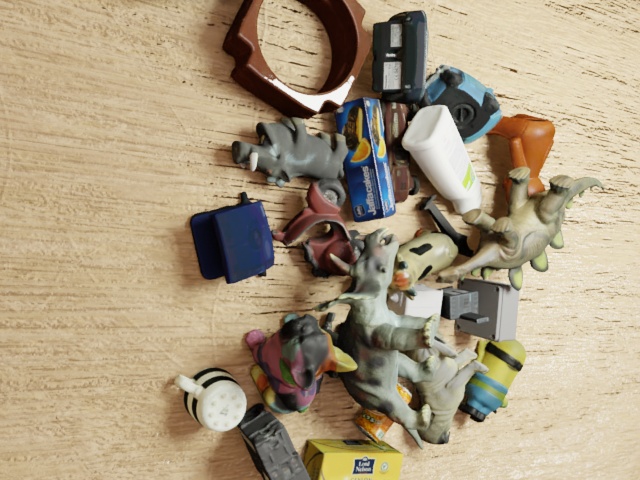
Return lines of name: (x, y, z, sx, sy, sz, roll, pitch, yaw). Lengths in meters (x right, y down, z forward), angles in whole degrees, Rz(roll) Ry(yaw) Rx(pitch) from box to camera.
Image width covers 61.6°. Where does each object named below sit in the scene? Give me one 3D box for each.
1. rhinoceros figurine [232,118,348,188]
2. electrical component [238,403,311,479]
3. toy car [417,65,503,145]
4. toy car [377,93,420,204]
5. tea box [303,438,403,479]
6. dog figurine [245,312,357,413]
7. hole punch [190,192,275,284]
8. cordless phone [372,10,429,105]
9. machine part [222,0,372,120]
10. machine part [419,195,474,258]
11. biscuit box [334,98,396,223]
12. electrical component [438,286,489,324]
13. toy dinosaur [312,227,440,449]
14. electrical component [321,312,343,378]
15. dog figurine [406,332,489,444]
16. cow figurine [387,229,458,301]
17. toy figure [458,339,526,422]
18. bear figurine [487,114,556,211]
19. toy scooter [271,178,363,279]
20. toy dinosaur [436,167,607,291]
rhinoceros figurine: (-0.047, -0.137, 0.855, 0.190, 0.073, 0.112, 6, 102, -30)
electrical component: (-0.073, 0.338, 0.844, 0.058, 0.115, 0.134, -27, 106, -20)
toy car: (0.248, -0.259, 0.988, 0.161, 0.109, 0.103, 32, 37, -21)
toy car: (0.136, -0.166, 0.960, 0.089, 0.053, 0.202, -3, 96, -25)
tea box: (0.055, 0.408, 0.943, 0.169, 0.068, 0.098, 11, 89, -27)
dog figurine: (-0.026, 0.195, 0.802, 0.108, 0.219, 0.191, -15, 100, -23)
hole punch: (-0.122, 0.002, 0.812, 0.116, 0.092, 0.142, -17, 98, -30)
cordless phone: (0.157, -0.307, 0.929, 0.184, 0.089, 0.146, -27, 119, -65)
machine part: (-0.034, -0.306, 0.839, 0.201, 0.087, 0.201, 28, 80, -25)
machine part: (0.239, -0.023, 1.016, 0.039, 0.084, 0.138, -38, 103, 5)
biscuit box: (0.078, -0.133, 0.905, 0.059, 0.063, 0.202, -20, 100, -59)
electrical component: (0.259, 0.121, 1.006, 0.075, 0.119, 0.047, -6, 97, -25)
toy dinosaur: (0.089, 0.189, 0.863, 0.131, 0.192, 0.404, -50, 144, -57)
electrical component: (0.030, 0.184, 0.927, 0.078, 0.045, 0.102, 31, 79, -28)
dog figurine: (0.197, 0.274, 1.004, 0.172, 0.121, 0.190, 31, 97, 7)
cow figurine: (0.160, 0.044, 0.943, 0.195, 0.127, 0.085, -23, 101, -27)
toy figure: (0.351, 0.278, 1.081, 0.082, 0.089, 0.180, 42, 71, -31)
bear figurine: (0.404, -0.148, 1.084, 0.120, 0.132, 0.195, -11, 116, -26)
toy scooter: (-0.002, -0.003, 0.881, 0.135, 0.075, 0.183, -27, 117, -5)
toy dinosaur: (0.391, -0.033, 0.990, 0.471, 0.105, 0.198, -31, 133, -19)
